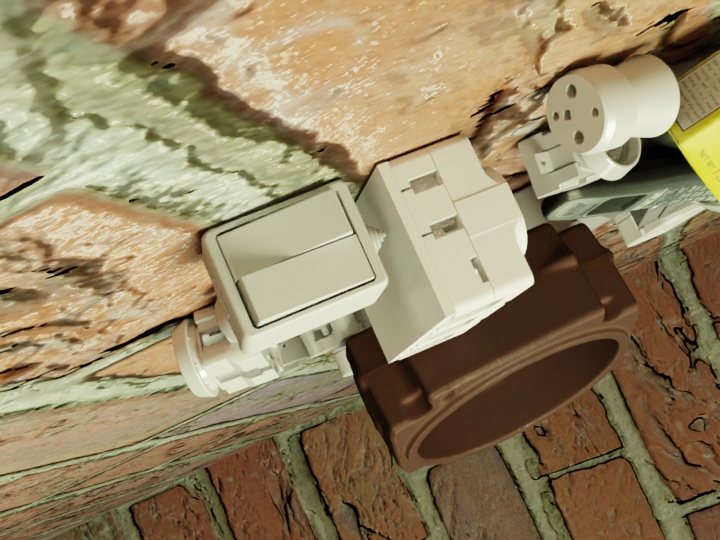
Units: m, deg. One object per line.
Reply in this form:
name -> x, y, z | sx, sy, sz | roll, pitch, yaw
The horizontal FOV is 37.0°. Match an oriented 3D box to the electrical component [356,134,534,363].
electrical component -> 0.041, -0.008, 0.631 | 0.062, 0.089, 0.150 | -22, 171, -15

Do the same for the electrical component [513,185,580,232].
electrical component -> 0.123, -0.024, 0.866 | 0.109, 0.056, 0.109 | -26, 171, 12

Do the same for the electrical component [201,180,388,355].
electrical component -> -0.029, -0.004, 0.565 | 0.096, 0.061, 0.061 | -22, 171, -11

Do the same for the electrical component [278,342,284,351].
electrical component -> -0.074, 0.046, 0.798 | 0.043, 0.043, 0.062 | -16, 166, -44

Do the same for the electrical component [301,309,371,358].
electrical component -> -0.004, 0.022, 0.803 | 0.089, 0.055, 0.050 | -15, 168, -43

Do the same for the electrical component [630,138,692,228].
electrical component -> 0.269, -0.086, 0.881 | 0.109, 0.056, 0.109 | -25, 171, 6

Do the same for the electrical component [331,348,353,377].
electrical component -> 0.016, 0.059, 1.062 | 0.095, 0.059, 0.054 | -27, 171, 19

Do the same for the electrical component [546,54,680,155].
electrical component -> 0.131, -0.086, 0.559 | 0.055, 0.045, 0.045 | -18, 169, -32

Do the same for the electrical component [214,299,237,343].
electrical component -> -0.063, 0.016, 0.668 | 0.044, 0.044, 0.065 | -20, 166, -25

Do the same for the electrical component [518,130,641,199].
electrical component -> 0.135, -0.072, 0.650 | 0.066, 0.048, 0.055 | -17, 176, -39

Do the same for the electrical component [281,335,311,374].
electrical component -> -0.074, 0.061, 0.873 | 0.055, 0.047, 0.055 | -23, 171, -4

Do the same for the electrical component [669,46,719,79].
electrical component -> 0.203, -0.109, 0.630 | 0.065, 0.044, 0.044 | -18, 170, -8

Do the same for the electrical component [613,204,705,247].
electrical component -> 0.272, -0.067, 0.995 | 0.054, 0.059, 0.095 | -21, 171, -17

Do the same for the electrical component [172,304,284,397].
electrical component -> -0.093, 0.054, 0.741 | 0.057, 0.058, 0.078 | -20, 147, 5
